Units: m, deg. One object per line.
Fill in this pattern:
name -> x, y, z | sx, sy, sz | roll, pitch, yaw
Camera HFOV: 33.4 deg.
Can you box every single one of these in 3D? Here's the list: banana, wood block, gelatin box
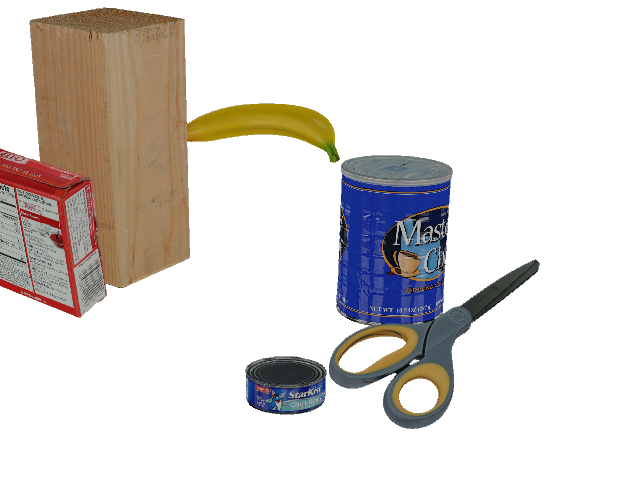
banana -> -0.065, -0.134, 1.250 | 0.198, 0.037, 0.069 | 8, 40, 17
wood block -> -0.170, -0.079, 0.878 | 0.091, 0.206, 0.090 | 16, 25, 31
gelatin box -> -0.169, -0.005, 0.644 | 0.073, 0.089, 0.030 | 17, 38, 24

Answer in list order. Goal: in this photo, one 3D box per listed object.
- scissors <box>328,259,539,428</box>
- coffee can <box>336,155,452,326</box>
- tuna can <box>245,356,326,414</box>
scissors -> 0.103, 0.074, 0.771 | 0.201, 0.016, 0.096 | -17, 51, -22
coffee can -> 0.068, -0.001, 1.000 | 0.103, 0.140, 0.103 | 2, 16, -1
tuna can -> -0.037, 0.153, 1.126 | 0.086, 0.034, 0.086 | 1, 14, 0
